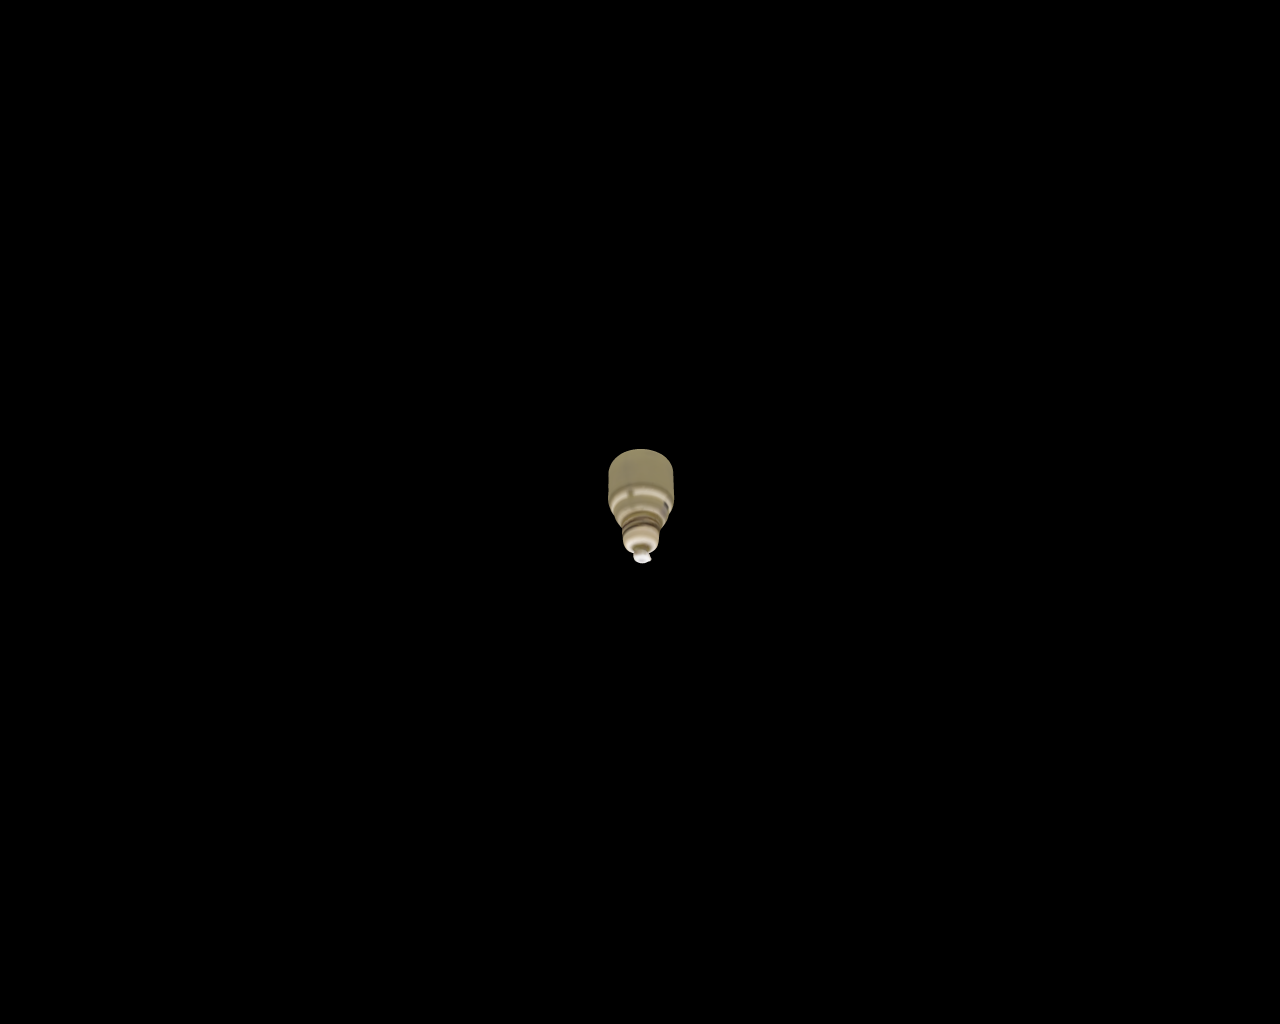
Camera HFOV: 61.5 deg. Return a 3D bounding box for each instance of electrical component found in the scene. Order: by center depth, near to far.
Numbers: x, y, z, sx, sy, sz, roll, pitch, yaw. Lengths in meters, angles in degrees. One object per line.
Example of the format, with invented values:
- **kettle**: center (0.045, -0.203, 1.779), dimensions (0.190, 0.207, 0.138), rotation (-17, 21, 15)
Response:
- **electrical component**: center (0.001, -0.003, 0.650), dimensions (0.040, 0.078, 0.040), rotation (0, -37, 0)
